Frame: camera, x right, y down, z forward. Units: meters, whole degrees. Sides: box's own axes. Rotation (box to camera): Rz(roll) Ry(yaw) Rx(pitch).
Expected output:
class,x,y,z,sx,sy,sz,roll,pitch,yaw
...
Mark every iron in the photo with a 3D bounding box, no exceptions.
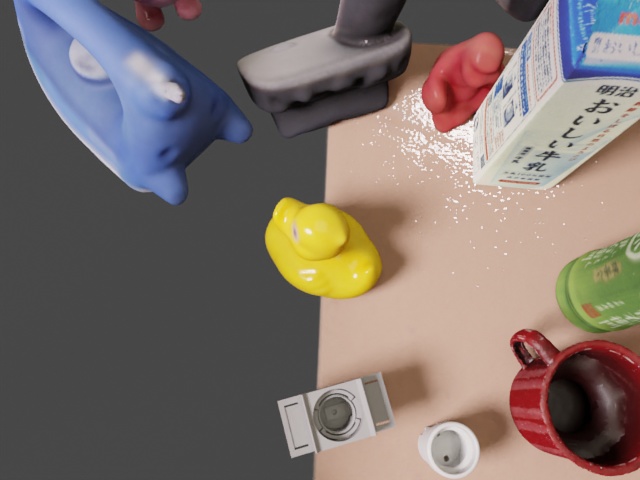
class,x,y,z,sx,sy,sz,roll,pitch,yaw
iron,-0.180,-0.153,0.460,0.258,0.141,0.119,41,76,7

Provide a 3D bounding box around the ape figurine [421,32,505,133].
class,x,y,z,sx,sy,sz,roll,pitch,yaw
ape figurine,0.133,-0.147,0.505,0.078,0.092,0.076,5,75,-2

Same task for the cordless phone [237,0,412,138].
class,x,y,z,sx,sy,sz,roll,pitch,yaw
cordless phone,0.006,-0.170,0.454,0.148,0.185,0.094,-24,78,-9

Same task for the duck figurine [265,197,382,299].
class,x,y,z,sx,sy,sz,roll,pitch,yaw
duck figurine,0.004,0.002,0.460,0.104,0.086,0.077,32,76,5

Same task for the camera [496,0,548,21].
class,x,y,z,sx,sy,sz,roll,pitch,yaw
camera,0.256,-0.262,0.540,0.143,0.101,0.137,-30,79,-11

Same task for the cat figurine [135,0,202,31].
class,x,y,z,sx,sy,sz,roll,pitch,yaw
cat figurine,-0.145,-0.250,0.500,0.067,0.118,0.128,-18,77,-8
